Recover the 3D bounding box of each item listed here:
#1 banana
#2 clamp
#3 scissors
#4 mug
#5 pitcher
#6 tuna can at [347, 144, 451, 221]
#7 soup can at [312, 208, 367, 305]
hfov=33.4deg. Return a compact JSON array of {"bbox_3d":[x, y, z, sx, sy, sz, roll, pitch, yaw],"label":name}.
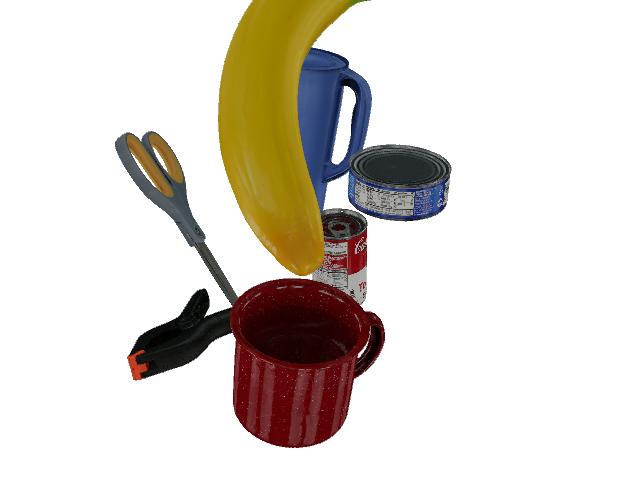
[{"bbox_3d":[-0.015,-0.073,0.511,0.069,0.197,0.037,10,-34,6],"label":"banana"},{"bbox_3d":[-0.129,0.097,1.136,0.120,0.039,0.171,-7,22,35],"label":"clamp"},{"bbox_3d":[-0.116,-0.020,0.968,0.016,0.201,0.096,-29,23,18],"label":"scissors"},{"bbox_3d":[-0.007,0.082,0.731,0.117,0.081,0.093,-16,41,-29],"label":"mug"},{"bbox_3d":[-0.030,-0.132,1.426,0.144,0.243,0.149,-3,24,-22],"label":"pitcher"},{"bbox_3d":[0.066,-0.049,0.894,0.086,0.034,0.086,2,28,-1],"label":"tuna can"},{"bbox_3d":[0.020,0.023,1.245,0.068,0.102,0.068,-1,31,0],"label":"soup can"}]
